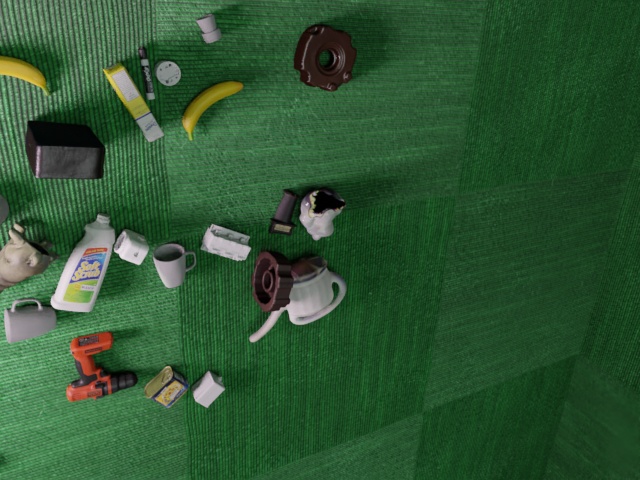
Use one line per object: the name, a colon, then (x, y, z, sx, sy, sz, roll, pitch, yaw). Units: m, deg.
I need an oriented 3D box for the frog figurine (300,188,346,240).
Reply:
frog figurine: (0.005, -0.078, 1.556, 0.139, 0.124, 0.156, -36, 162, -20)

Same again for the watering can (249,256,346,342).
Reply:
watering can: (-0.075, 0.179, 1.604, 0.350, 0.105, 0.220, -22, 120, -19)
